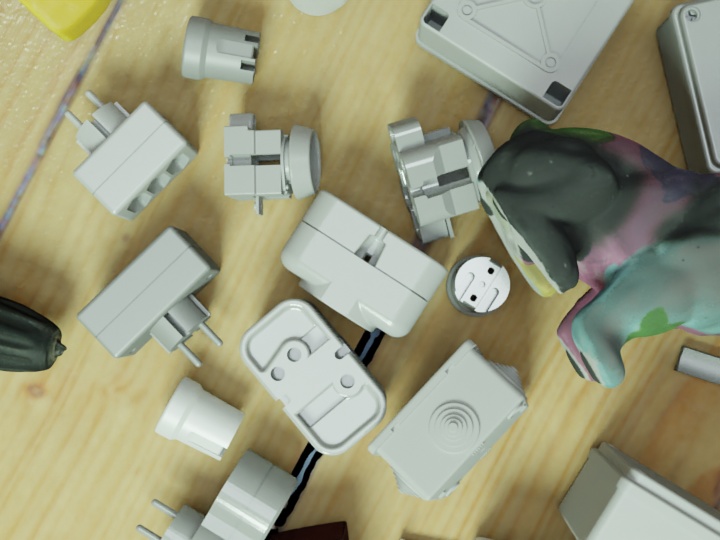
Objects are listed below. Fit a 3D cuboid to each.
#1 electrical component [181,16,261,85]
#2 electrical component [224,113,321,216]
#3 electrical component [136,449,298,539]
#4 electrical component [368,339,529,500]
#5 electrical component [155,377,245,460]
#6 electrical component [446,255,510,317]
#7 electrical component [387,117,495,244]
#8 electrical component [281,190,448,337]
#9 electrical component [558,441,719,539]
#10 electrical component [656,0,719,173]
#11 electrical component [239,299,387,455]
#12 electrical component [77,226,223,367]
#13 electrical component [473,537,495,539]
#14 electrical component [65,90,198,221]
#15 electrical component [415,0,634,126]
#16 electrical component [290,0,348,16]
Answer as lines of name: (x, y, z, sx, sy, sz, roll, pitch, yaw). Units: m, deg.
electrical component: (-0.090, -0.142, 0.701, 0.046, 0.040, 0.040, 9, 88, -5)
electrical component: (-0.056, -0.069, 0.695, 0.055, 0.048, 0.066, -1, 88, 9)
electrical component: (-0.106, 0.173, 0.682, 0.074, 0.052, 0.138, 31, 89, 2)
electrical component: (0.058, 0.095, 0.659, 0.048, 0.099, 0.099, 43, 89, 15)
electrical component: (-0.102, 0.097, 0.692, 0.046, 0.040, 0.040, 29, 89, -3)
electrical component: (0.076, 0.010, 0.687, 0.040, 0.046, 0.040, 0, 88, 1)
electrical component: (0.056, -0.062, 0.684, 0.057, 0.058, 0.078, -17, 108, -3)
electrical component: (0.000, 0.000, 0.685, 0.095, 0.053, 0.059, 33, 89, 2)
electrical component: (0.184, 0.161, 0.648, 0.109, 0.109, 0.056, 31, 91, 2)
electrical component: (0.257, -0.121, 0.684, 0.109, 0.056, 0.108, -12, 88, 1)
electrical component: (-0.028, 0.066, 0.681, 0.054, 0.059, 0.095, -40, 88, 0)
electrical component: (-0.122, 0.028, 0.690, 0.083, 0.047, 0.075, -44, 88, -1)
electrical component: (0.104, 0.272, 0.669, 0.105, 0.060, 0.186, 12, 88, 2)
electrical component: (-0.157, -0.082, 0.696, 0.077, 0.047, 0.065, 45, 89, 3)
electrical component: (0.108, -0.168, 0.689, 0.109, 0.056, 0.108, 33, 89, 2)
electrical component: (-0.030, -0.211, 0.683, 0.044, 0.077, 0.079, -4, 87, 1)
